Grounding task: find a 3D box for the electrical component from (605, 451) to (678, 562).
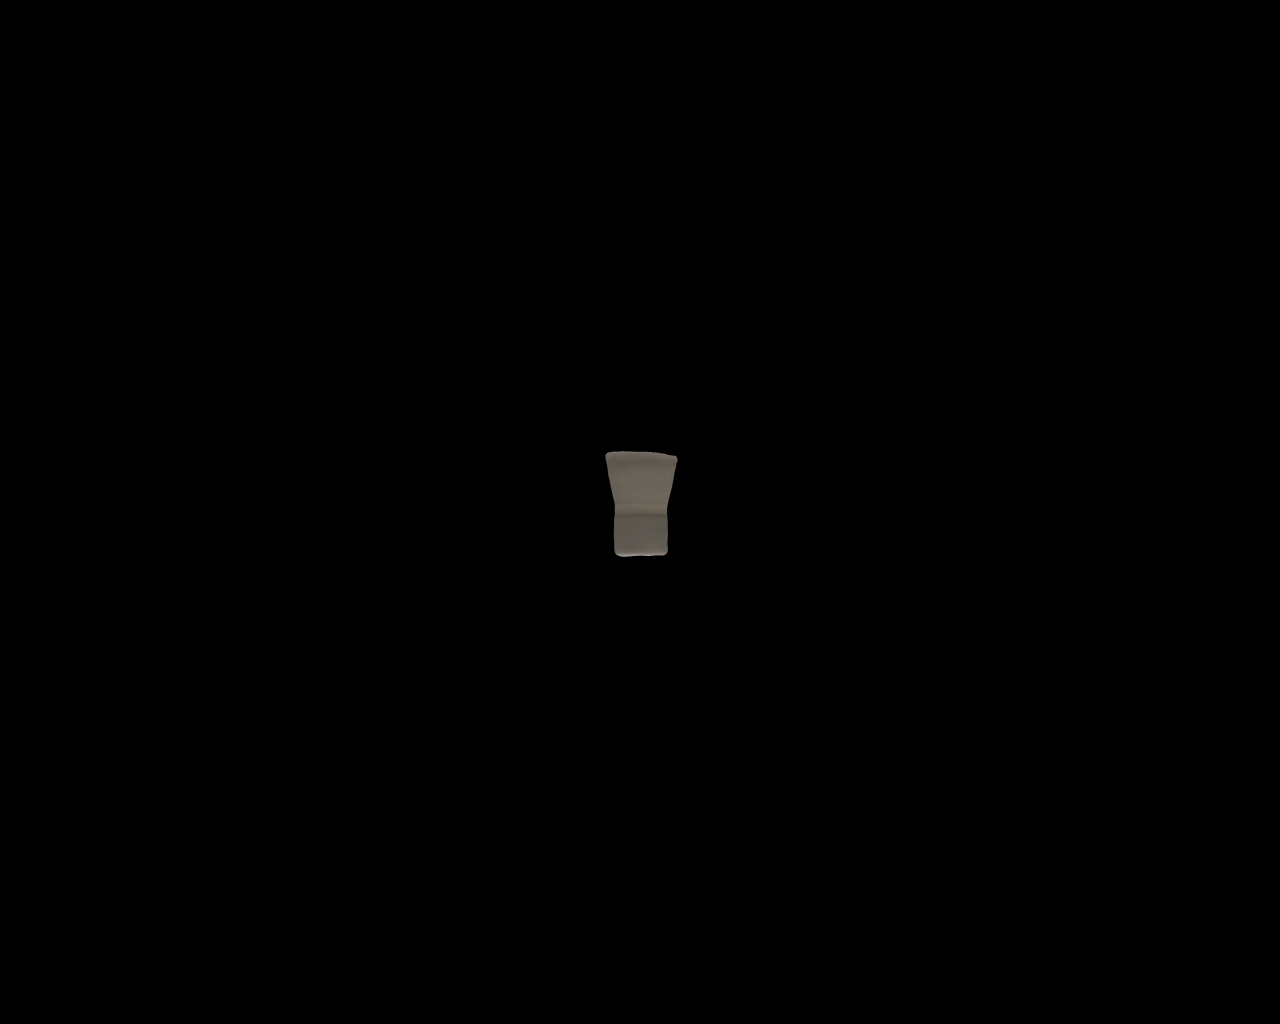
[{"bbox_3d":[0.001,-0.003,0.650,0.044,0.065,0.044,0,-3,0],"label":"electrical component"}]
